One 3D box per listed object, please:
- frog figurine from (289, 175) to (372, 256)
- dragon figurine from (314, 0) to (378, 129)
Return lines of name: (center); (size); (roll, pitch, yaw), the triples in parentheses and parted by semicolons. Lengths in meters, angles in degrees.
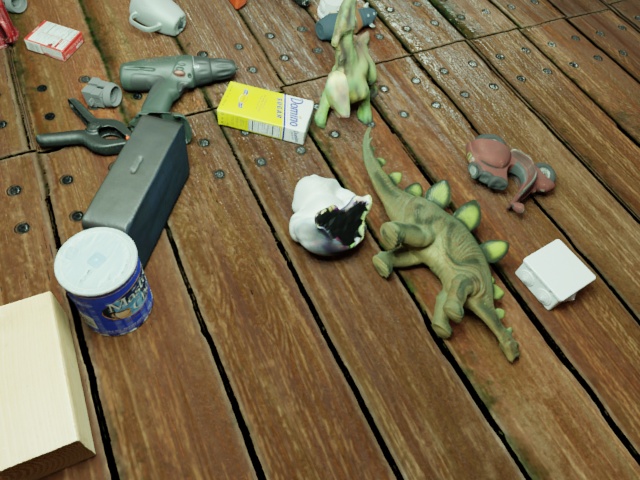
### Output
frog figurine: (0.003, -0.044, 0.881); (0.139, 0.120, 0.161); (-37, 32, -18)
dragon figurine: (0.066, -0.372, 1.017); (0.122, 0.237, 0.420); (9, 57, 4)
